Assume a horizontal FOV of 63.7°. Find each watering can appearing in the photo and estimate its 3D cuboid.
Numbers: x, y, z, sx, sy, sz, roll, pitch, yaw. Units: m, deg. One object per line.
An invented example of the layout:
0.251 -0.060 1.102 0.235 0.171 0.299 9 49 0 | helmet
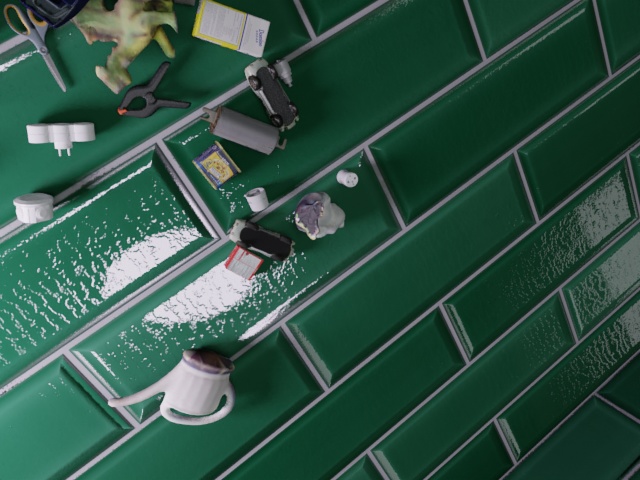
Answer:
-0.386 0.409 1.444 0.345 0.105 0.224 21 95 -29 | watering can

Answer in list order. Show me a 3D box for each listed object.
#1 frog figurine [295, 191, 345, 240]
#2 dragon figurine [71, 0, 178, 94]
0.005 -0.076 1.511 0.161 0.122 0.136 -19 109 -58 | frog figurine
-0.446 -0.535 1.155 0.243 0.122 0.408 -5 96 -16 | dragon figurine
